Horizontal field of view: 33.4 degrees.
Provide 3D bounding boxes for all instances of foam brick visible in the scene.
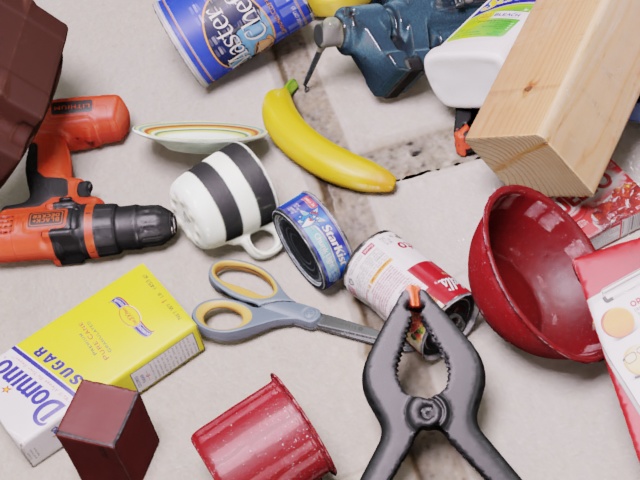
[{"bbox_3d":[-0.167,0.156,0.848,0.053,0.078,0.051,10,52,14],"label":"foam brick"}]

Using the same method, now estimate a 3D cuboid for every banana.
[{"bbox_3d":[-0.005,-0.101,1.059,0.069,0.037,0.198,-30,53,-15],"label":"banana"}]

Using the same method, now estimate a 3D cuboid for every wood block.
[{"bbox_3d":[0.225,-0.148,0.950,0.091,0.090,0.206,4,59,53],"label":"wood block"}]

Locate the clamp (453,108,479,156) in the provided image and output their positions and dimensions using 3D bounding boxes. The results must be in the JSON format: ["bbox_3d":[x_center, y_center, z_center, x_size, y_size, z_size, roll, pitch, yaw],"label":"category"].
[{"bbox_3d":[0.187,-0.150,1.071,0.171,0.039,0.120,-33,44,-18],"label":"clamp"}]

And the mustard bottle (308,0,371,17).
[{"bbox_3d":[0.000,-0.294,1.201,0.192,0.058,0.096,3,56,10],"label":"mustard bottle"}]

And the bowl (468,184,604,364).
[{"bbox_3d":[0.173,0.037,0.878,0.055,0.161,0.162,-37,40,38],"label":"bowl"}]

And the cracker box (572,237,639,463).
[{"bbox_3d":[0.299,0.094,0.785,0.164,0.072,0.214,-19,64,13],"label":"cracker box"}]

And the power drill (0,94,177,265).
[{"bbox_3d":[-0.229,-0.060,1.046,0.184,0.057,0.187,-4,50,1],"label":"power drill"}]

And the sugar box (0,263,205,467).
[{"bbox_3d":[-0.198,0.104,0.915,0.176,0.048,0.093,-34,55,-20],"label":"sugar box"}]

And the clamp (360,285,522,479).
[{"bbox_3d":[0.073,0.140,0.814,0.164,0.036,0.210,-13,73,1],"label":"clamp"}]

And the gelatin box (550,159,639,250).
[{"bbox_3d":[0.246,-0.031,0.969,0.089,0.030,0.073,-25,52,-13],"label":"gelatin box"}]

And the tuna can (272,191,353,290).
[{"bbox_3d":[-0.006,0.001,0.944,0.033,0.086,0.086,-32,54,-15],"label":"tuna can"}]

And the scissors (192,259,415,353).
[{"bbox_3d":[-0.026,0.077,0.927,0.202,0.016,0.096,28,53,25],"label":"scissors"}]

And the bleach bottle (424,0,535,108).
[{"bbox_3d":[0.210,-0.231,1.069,0.103,0.068,0.250,5,45,43],"label":"bleach bottle"}]

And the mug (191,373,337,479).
[{"bbox_3d":[-0.039,0.173,0.817,0.081,0.093,0.117,-32,89,-11],"label":"mug"}]

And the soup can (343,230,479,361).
[{"bbox_3d":[0.076,0.046,0.907,0.068,0.068,0.102,-36,55,-20],"label":"soup can"}]

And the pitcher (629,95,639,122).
[{"bbox_3d":[0.353,-0.208,1.039,0.149,0.145,0.243,19,40,-26],"label":"pitcher"}]

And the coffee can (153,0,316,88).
[{"bbox_3d":[-0.090,-0.239,1.120,0.140,0.102,0.103,-31,52,3],"label":"coffee can"}]
